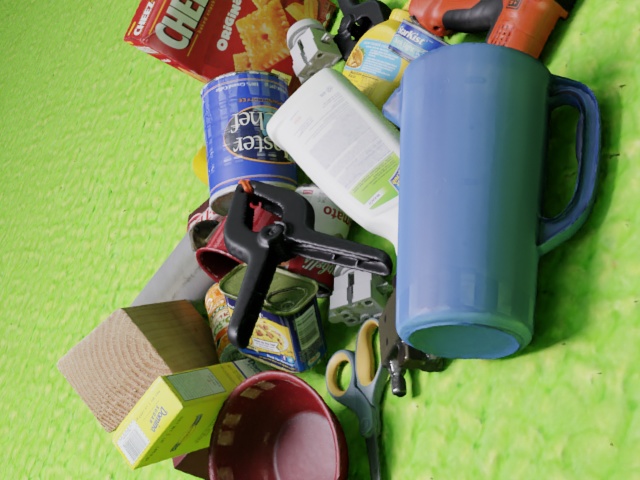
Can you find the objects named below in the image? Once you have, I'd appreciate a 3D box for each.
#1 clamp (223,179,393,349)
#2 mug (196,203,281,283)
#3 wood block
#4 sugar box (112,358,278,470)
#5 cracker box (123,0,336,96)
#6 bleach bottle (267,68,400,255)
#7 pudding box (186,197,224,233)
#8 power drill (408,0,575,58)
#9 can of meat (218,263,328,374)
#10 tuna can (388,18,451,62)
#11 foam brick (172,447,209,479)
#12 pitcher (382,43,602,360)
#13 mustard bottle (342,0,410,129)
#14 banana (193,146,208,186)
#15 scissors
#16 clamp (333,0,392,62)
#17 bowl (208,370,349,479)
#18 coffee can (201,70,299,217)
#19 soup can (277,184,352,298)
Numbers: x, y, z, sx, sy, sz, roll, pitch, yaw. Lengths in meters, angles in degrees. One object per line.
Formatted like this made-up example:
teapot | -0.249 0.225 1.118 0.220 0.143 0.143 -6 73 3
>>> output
clamp | -0.047 0.011 1.032 0.164 0.036 0.210 -31 43 -10
mug | -0.070 0.014 1.157 0.093 0.117 0.081 16 61 30
wood block | -0.177 0.126 1.120 0.091 0.090 0.206 -41 -7 8
sugar box | -0.114 0.167 1.050 0.048 0.175 0.093 49 115 23
cracker box | -0.104 -0.265 1.297 0.072 0.213 0.164 21 86 59
bleach bottle | 0.050 -0.054 1.016 0.103 0.068 0.251 -45 55 12
pudding box | -0.123 -0.015 1.314 0.114 0.039 0.090 -35 41 37
power drill | 0.176 -0.256 1.028 0.188 0.057 0.184 29 93 59
can of meat | -0.044 0.078 1.057 0.102 0.084 0.057 16 42 35
tuna can | 0.110 -0.181 1.045 0.034 0.086 0.086 -60 32 10
foam brick | -0.127 0.209 1.146 0.051 0.052 0.078 -48 35 23
pitcher | 0.134 -0.031 0.878 0.149 0.144 0.243 -35 44 57
mustard bottle | 0.063 -0.168 1.129 0.096 0.058 0.191 25 89 49
banana | -0.122 -0.097 1.372 0.198 0.037 0.069 26 92 59
scissors | 0.034 0.168 0.975 0.096 0.016 0.201 -28 47 46
clamp | 0.041 -0.253 1.242 0.172 0.039 0.120 12 87 54
bowl | -0.028 0.201 0.977 0.162 0.055 0.162 -8 77 40
coffee can | -0.079 -0.106 1.208 0.103 0.102 0.140 -25 65 46
soup can | -0.007 0.001 1.105 0.069 0.068 0.102 -8 61 54
